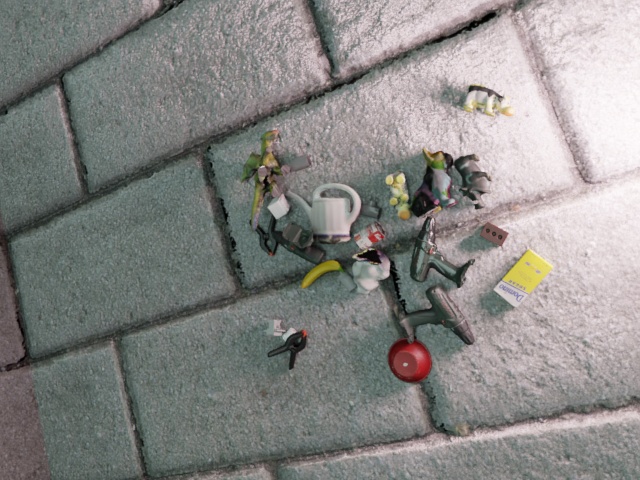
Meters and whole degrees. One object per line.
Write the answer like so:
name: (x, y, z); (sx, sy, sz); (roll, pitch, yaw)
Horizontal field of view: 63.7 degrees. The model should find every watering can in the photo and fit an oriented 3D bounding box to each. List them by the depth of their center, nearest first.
watering can: (0.006, -0.097, 1.929); (0.347, 0.104, 0.224); (0, 90, 38)

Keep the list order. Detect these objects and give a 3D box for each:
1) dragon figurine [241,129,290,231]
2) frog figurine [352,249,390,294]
dragon figurine: (-0.241, -0.249, 2.024); (0.244, 0.121, 0.411); (20, 87, 58)
frog figurine: (0.183, 0.117, 1.850); (0.137, 0.125, 0.156); (3, 123, 14)
